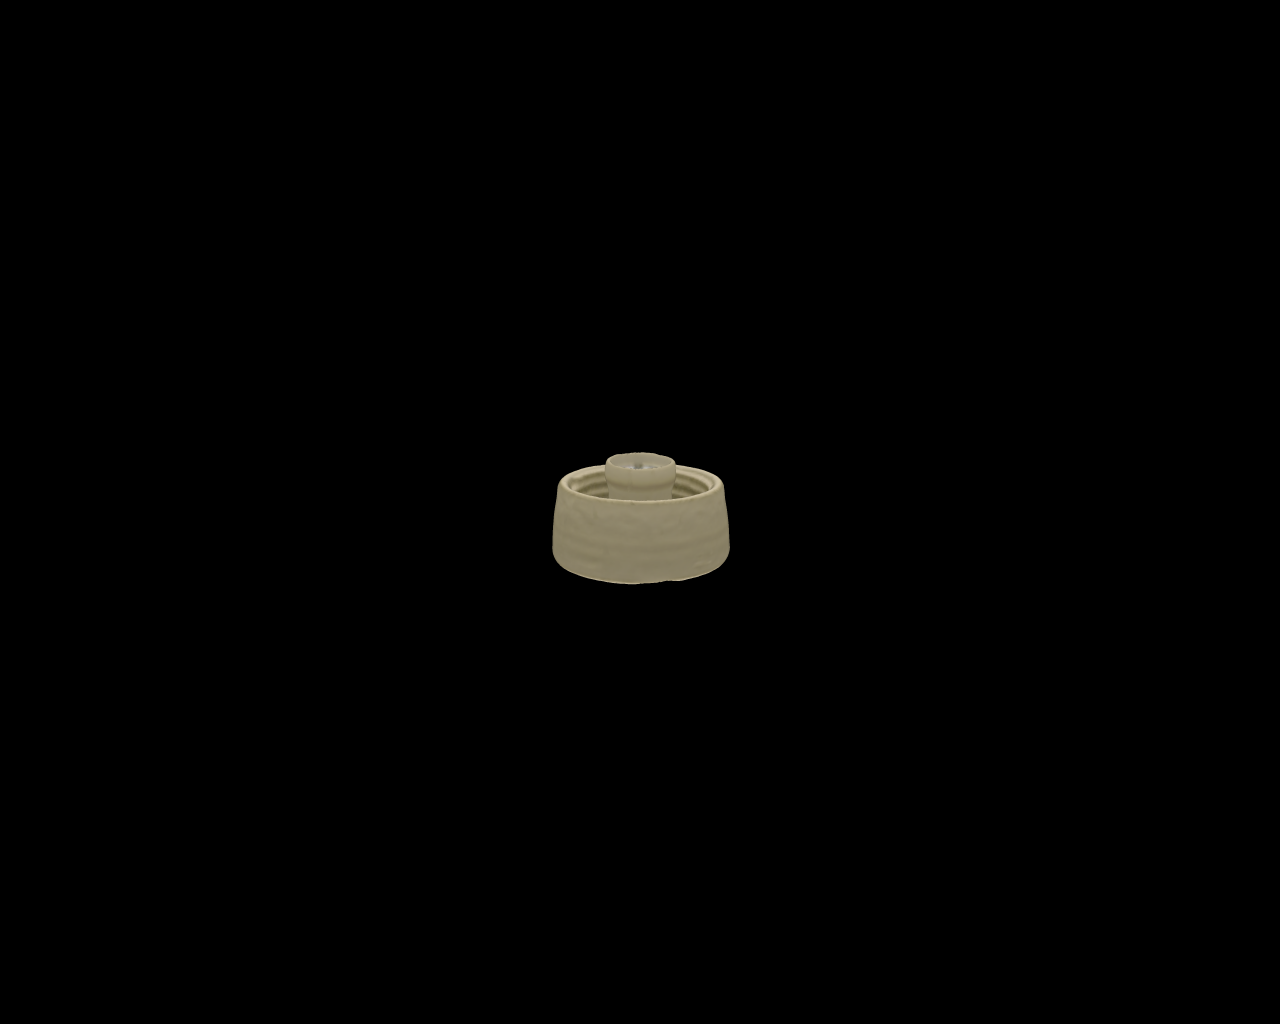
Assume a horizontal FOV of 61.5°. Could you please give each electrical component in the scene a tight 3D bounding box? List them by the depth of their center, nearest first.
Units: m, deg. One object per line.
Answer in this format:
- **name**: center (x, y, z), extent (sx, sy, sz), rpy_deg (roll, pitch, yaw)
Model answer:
- **electrical component**: center (0.001, -0.003, 0.650), extent (0.108, 0.060, 0.108), rpy_deg (0, 16, 0)
